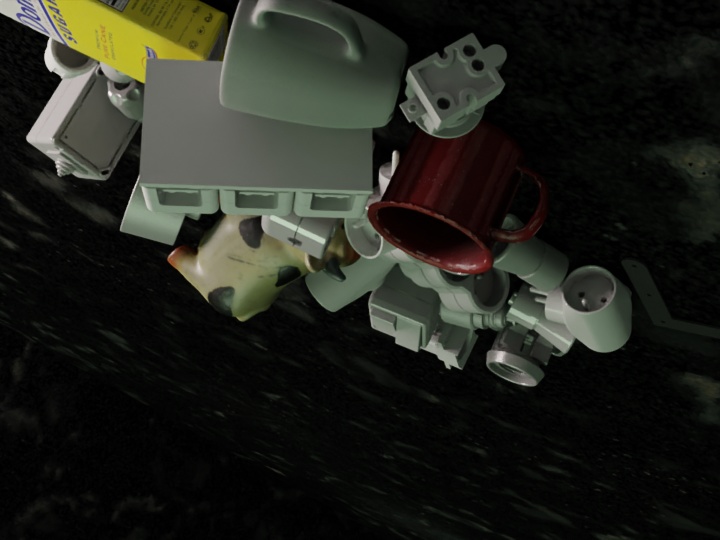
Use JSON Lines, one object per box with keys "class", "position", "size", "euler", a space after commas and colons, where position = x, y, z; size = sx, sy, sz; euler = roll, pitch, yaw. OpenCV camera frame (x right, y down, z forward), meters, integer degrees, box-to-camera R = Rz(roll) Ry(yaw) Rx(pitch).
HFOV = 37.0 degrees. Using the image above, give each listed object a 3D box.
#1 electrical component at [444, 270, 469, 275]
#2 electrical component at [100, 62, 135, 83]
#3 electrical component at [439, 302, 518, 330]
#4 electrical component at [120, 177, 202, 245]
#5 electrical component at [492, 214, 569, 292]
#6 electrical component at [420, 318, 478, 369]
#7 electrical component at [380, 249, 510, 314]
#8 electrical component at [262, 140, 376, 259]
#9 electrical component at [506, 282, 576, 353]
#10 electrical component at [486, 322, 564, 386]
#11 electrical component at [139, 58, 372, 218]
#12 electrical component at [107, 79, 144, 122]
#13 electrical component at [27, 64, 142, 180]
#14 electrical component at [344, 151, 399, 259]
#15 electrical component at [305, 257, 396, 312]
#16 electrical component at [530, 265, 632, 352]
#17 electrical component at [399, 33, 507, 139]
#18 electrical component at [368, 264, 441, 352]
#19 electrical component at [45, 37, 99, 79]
{"class": "electrical component", "position": [0.079, -0.025, 0.861], "size": [0.040, 0.046, 0.040], "euler": [23, 162, 8]}
{"class": "electrical component", "position": [-0.187, -0.163, 0.842], "size": [0.035, 0.035, 0.061], "euler": [32, 163, -22]}
{"class": "electrical component", "position": [0.111, 0.037, 1.005], "size": [0.078, 0.040, 0.040], "euler": [15, 160, 28]}
{"class": "electrical component", "position": [-0.165, -0.074, 0.956], "size": [0.060, 0.108, 0.108], "euler": [22, 163, -10]}
{"class": "electrical component", "position": [0.131, -0.011, 0.844], "size": [0.065, 0.044, 0.044], "euler": [29, 163, -27]}
{"class": "electrical component", "position": [0.085, 0.068, 1.128], "size": [0.064, 0.042, 0.081], "euler": [21, 161, 19]}
{"class": "electrical component", "position": [0.059, -0.010, 0.920], "size": [0.138, 0.052, 0.074], "euler": [36, 159, -33]}
{"class": "electrical component", "position": [-0.035, -0.065, 0.818], "size": [0.059, 0.095, 0.053], "euler": [25, 163, 1]}
{"class": "electrical component", "position": [0.162, 0.039, 0.945], "size": [0.065, 0.044, 0.044], "euler": [28, 163, 8]}
{"class": "electrical component", "position": [0.155, 0.074, 1.026], "size": [0.078, 0.057, 0.058], "euler": [25, 162, 0]}
{"class": "electrical component", "position": [-0.069, -0.086, 0.728], "size": [0.150, 0.089, 0.061], "euler": [2, 164, -5]}
{"class": "electrical component", "position": [-0.185, -0.141, 0.902], "size": [0.035, 0.035, 0.061], "euler": [18, 164, 22]}
{"class": "electrical component", "position": [-0.239, -0.122, 0.926], "size": [0.061, 0.096, 0.062], "euler": [10, 157, 48]}
{"class": "electrical component", "position": [0.032, -0.056, 0.807], "size": [0.043, 0.077, 0.079], "euler": [32, 132, 38]}
{"class": "electrical component", "position": [0.000, 0.000, 0.996], "size": [0.043, 0.077, 0.079], "euler": [57, -162, 18]}
{"class": "electrical component", "position": [0.178, 0.028, 0.883], "size": [0.079, 0.044, 0.077], "euler": [15, 160, 30]}
{"class": "electrical component", "position": [0.054, -0.107, 0.647], "size": [0.048, 0.066, 0.055], "euler": [59, 172, 6]}
{"class": "electrical component", "position": [0.046, 0.038, 1.063], "size": [0.062, 0.061, 0.096], "euler": [22, 162, 11]}
{"class": "electrical component", "position": [-0.233, -0.174, 0.865], "size": [0.040, 0.040, 0.046], "euler": [32, 167, -21]}
